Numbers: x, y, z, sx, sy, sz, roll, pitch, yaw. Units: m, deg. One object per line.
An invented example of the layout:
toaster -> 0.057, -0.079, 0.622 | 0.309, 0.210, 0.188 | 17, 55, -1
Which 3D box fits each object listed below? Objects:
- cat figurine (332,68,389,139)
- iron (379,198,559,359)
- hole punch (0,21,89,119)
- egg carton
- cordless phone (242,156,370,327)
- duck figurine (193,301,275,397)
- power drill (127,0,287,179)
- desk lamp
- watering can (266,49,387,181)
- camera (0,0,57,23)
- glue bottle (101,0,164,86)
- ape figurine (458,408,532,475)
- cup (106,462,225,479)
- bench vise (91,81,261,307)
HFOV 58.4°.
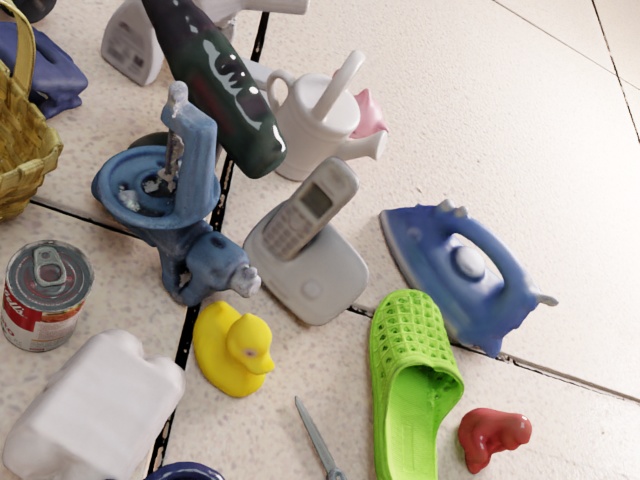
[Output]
cat figurine -> 0.044, -0.193, 0.850 | 0.067, 0.117, 0.127 | -13, 69, -37
iron -> 0.200, 0.027, 0.790 | 0.258, 0.141, 0.119 | 50, 48, 6
hole punch -> -0.324, -0.197, 0.637 | 0.108, 0.091, 0.101 | 44, 48, 0
egg carton -> -0.194, 0.153, 0.507 | 0.107, 0.069, 0.150 | 35, 48, -8
cordless phone -> 0.006, 0.002, 0.654 | 0.147, 0.184, 0.094 | 44, 48, 0
duck figurine -> -0.083, 0.105, 0.598 | 0.078, 0.086, 0.104 | -20, 73, -39
power drill -> -0.143, -0.141, 0.636 | 0.229, 0.208, 0.076 | 48, 48, 3
desk lamp -> -0.113, -0.289, 0.748 | 0.204, 0.213, 0.118 | 14, 55, -25
watering can -> 0.010, -0.169, 0.761 | 0.173, 0.193, 0.101 | 21, 52, -19
camera -> -0.391, -0.326, 0.672 | 0.137, 0.100, 0.143 | 44, 48, 0
glue bottle -> -0.216, -0.273, 0.700 | 0.078, 0.172, 0.037 | 38, 48, -5
ape figurine -> 0.218, 0.238, 0.698 | 0.078, 0.092, 0.076 | 11, 56, -26
cup -> -0.136, 0.234, 0.474 | 0.118, 0.094, 0.092 | 30, 49, -13
bench vise -> -0.124, -0.044, 0.578 | 0.208, 0.219, 0.121 | 33, 49, -10
